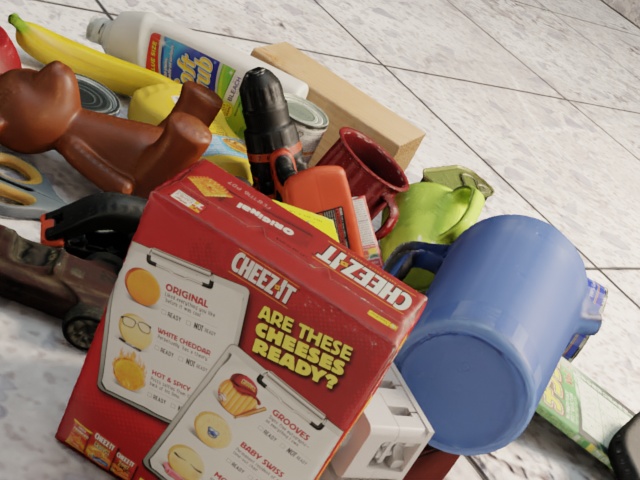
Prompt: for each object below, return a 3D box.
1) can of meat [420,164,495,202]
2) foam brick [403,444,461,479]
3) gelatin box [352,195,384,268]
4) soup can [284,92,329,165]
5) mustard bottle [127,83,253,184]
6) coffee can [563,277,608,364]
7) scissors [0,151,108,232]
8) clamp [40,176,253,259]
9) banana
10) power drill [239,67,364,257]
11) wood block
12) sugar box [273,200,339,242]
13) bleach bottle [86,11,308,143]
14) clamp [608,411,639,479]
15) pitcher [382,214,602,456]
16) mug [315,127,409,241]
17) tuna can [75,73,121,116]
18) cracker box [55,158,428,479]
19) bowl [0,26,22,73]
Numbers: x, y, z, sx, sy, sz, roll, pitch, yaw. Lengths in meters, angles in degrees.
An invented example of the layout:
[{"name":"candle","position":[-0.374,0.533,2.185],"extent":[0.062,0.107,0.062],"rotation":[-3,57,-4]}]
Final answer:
[{"name":"can of meat","position":[0.136,-0.033,1.193],"extent":[0.057,0.084,0.101],"rotation":[42,30,25]},{"name":"foam brick","position":[0.066,0.161,0.825],"extent":[0.078,0.051,0.053],"rotation":[-4,39,-47]},{"name":"gelatin box","position":[0.030,0.008,0.989],"extent":[0.030,0.089,0.073],"rotation":[-11,75,-13]},{"name":"soup can","position":[-0.042,-0.094,1.108],"extent":[0.068,0.102,0.068],"rotation":[22,27,-12]},{"name":"mustard bottle","position":[-0.117,-0.084,1.067],"extent":[0.096,0.058,0.192],"rotation":[1,37,-36]},{"name":"coffee can","position":[0.204,0.057,1.082],"extent":[0.140,0.103,0.102],"rotation":[30,27,2]},{"name":"scissors","position":[-0.215,-0.029,0.923],"extent":[0.201,0.016,0.096],"rotation":[18,29,-22]},{"name":"clamp","position":[-0.139,-0.001,0.877],"extent":[0.171,0.120,0.039],"rotation":[-4,46,-4]},{"name":"banana","position":[-0.240,-0.185,1.132],"extent":[0.197,0.037,0.070],"rotation":[20,2,-21]},{"name":"power drill","position":[-0.021,-0.052,0.945],"extent":[0.057,0.184,0.188],"rotation":[-17,22,-8]},{"name":"wood block","position":[0.005,-0.136,1.242],"extent":[0.206,0.090,0.090],"rotation":[35,27,12]},{"name":"sugar box","position":[-0.066,0.052,0.748],"extent":[0.093,0.176,0.048],"rotation":[18,26,-19]},{"name":"bleach bottle","position":[-0.145,-0.179,1.183],"extent":[0.251,0.103,0.068],"rotation":[25,17,5]},{"name":"clamp","position":[0.303,0.230,0.924],"extent":[0.164,0.036,0.209],"rotation":[31,36,-6]},{"name":"pitcher","position":[0.127,0.070,0.863],"extent":[0.145,0.149,0.242],"rotation":[65,25,-7]},{"name":"mug","position":[0.037,-0.047,1.091],"extent":[0.093,0.082,0.117],"rotation":[10,38,-53]},{"name":"tuna can","position":[-0.242,-0.133,1.058],"extent":[0.086,0.034,0.086],"rotation":[22,27,-12]},{"name":"cracker box","position":[-0.055,0.082,0.661],"extent":[0.164,0.214,0.072],"rotation":[32,33,7]},{"name":"bowl","position":[-0.350,-0.183,1.019],"extent":[0.162,0.055,0.162],"rotation":[22,28,-13]}]
